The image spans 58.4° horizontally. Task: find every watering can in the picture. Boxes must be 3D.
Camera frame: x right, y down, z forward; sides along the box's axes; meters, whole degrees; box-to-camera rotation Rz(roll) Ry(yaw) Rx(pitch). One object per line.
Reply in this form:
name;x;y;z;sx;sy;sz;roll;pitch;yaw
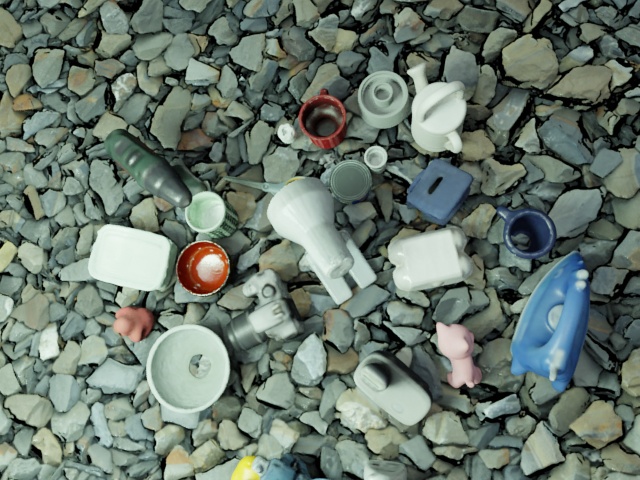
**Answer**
watering can;0.214;-0.244;1.060;0.172;0.194;0.101;41;89;12

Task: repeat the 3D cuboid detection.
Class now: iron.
iron;0.425;0.131;1.001;0.118;0.141;0.258;19;85;11

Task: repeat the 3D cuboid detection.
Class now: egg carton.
egg carton;0.208;0.038;1.083;0.150;0.069;0.107;-14;80;6

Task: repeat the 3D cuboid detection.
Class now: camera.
camera;-0.118;0.143;1.099;0.137;0.101;0.143;-28;79;4

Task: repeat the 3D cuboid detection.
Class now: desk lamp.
desk lamp;0.010;0.004;1.043;0.118;0.214;0.203;-35;78;2

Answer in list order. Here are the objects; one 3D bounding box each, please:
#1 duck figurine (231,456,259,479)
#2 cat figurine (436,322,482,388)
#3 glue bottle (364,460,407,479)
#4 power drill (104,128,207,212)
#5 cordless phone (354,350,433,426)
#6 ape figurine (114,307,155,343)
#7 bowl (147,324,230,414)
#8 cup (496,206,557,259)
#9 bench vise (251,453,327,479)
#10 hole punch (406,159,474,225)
duck figurine;-0.136;0.460;1.063;0.077;0.086;0.104;5;82;9
cat figurine;0.251;0.204;1.028;0.067;0.118;0.128;-17;79;6
glue bottle;0.111;0.419;0.988;0.078;0.173;0.037;5;82;9
power drill;-0.301;-0.121;1.110;0.229;0.208;0.075;37;89;12
cordless phone;0.127;0.263;1.003;0.147;0.185;0.094;35;88;12
ape figurine;-0.377;0.167;1.138;0.076;0.092;0.078;-19;79;5
bowl;-0.245;0.248;1.116;0.167;0.075;0.167;-1;82;8
cup;0.367;-0.014;1.054;0.117;0.095;0.092;42;89;12
bench vise;-0.038;0.462;0.980;0.207;0.220;0.121;15;84;10
hole punch;0.224;-0.093;1.089;0.101;0.091;0.109;36;88;12
